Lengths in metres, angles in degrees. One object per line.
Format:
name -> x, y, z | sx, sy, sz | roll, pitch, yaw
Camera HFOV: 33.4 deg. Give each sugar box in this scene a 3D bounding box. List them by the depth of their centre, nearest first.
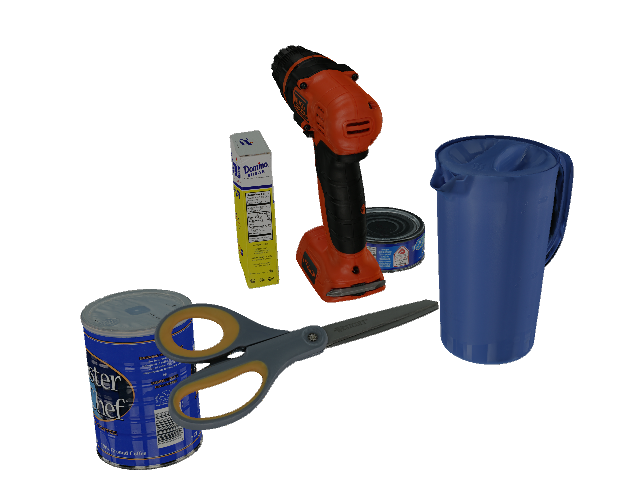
sugar box -> -0.083, -0.039, 1.328 | 0.048, 0.176, 0.093 | -9, 24, -9

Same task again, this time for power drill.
power drill -> 0.004, -0.058, 0.879 | 0.057, 0.188, 0.184 | -12, 27, -12

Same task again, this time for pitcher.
pitcher -> 0.201, 0.009, 1.198 | 0.149, 0.243, 0.145 | 5, 26, 12

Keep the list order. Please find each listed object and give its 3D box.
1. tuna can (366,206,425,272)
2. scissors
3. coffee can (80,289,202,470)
tuna can -> 0.060, -0.002, 1.049 | 0.086, 0.034, 0.086 | 0, 26, 0
scissors -> -0.024, 0.057, 0.718 | 0.201, 0.096, 0.016 | -29, -25, -27
coffee can -> -0.166, 0.129, 1.005 | 0.103, 0.140, 0.103 | -2, 18, 1
